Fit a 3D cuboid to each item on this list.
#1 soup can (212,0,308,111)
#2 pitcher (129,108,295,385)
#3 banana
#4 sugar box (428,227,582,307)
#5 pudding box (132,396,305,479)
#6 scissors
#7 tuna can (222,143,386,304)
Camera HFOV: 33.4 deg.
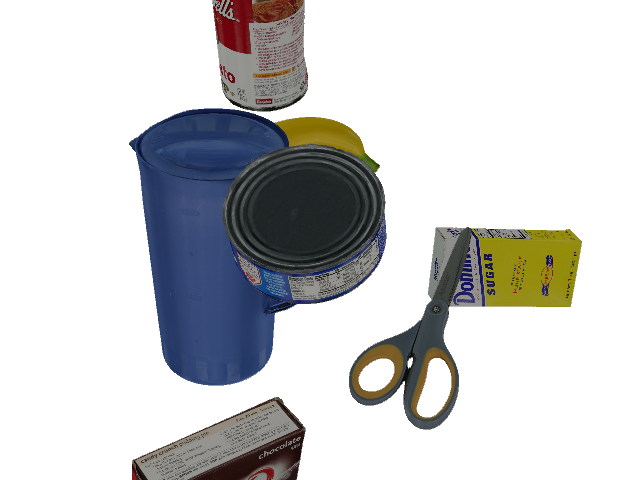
[{"bbox_3d":[-0.043,-0.154,0.778,0.068,0.102,0.068,-1,43,1],"label":"soup can"},{"bbox_3d":[-0.087,0.014,0.977,0.144,0.243,0.149,-11,35,-18],"label":"pitcher"},{"bbox_3d":[-0.020,-0.100,1.126,0.197,0.037,0.070,-7,49,-41],"label":"banana"},{"bbox_3d":[0.226,0.034,1.314,0.176,0.093,0.048,-1,21,-11],"label":"sugar box"},{"bbox_3d":[-0.068,0.162,0.701,0.113,0.090,0.039,-22,50,-31],"label":"pudding box"},{"bbox_3d":[0.076,0.066,0.878,0.096,0.201,0.016,-1,-41,10],"label":"scissors"},{"bbox_3d":[-0.007,-0.009,0.570,0.086,0.086,0.034,0,-37,7],"label":"tuna can"}]
